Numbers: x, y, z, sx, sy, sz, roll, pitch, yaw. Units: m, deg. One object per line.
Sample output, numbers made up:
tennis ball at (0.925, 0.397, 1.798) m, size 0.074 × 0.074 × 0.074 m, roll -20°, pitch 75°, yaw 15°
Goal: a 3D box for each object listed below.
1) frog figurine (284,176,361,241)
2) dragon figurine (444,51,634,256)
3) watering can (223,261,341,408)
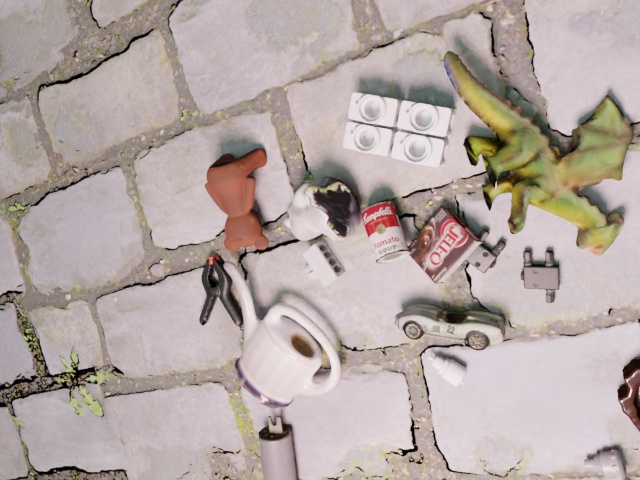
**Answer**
frog figurine at (0.003, -0.052, 1.033) m, size 0.137 × 0.125 × 0.157 m, roll 36°, pitch 156°, yaw -9°
dragon figurine at (0.378, -0.156, 0.850) m, size 0.242 × 0.123 × 0.409 m, roll -19°, pitch 93°, yaw 9°
watering can at (-0.113, 0.218, 1.112) m, size 0.350 × 0.105 × 0.221 m, roll 39°, pitch 113°, yaw 13°
